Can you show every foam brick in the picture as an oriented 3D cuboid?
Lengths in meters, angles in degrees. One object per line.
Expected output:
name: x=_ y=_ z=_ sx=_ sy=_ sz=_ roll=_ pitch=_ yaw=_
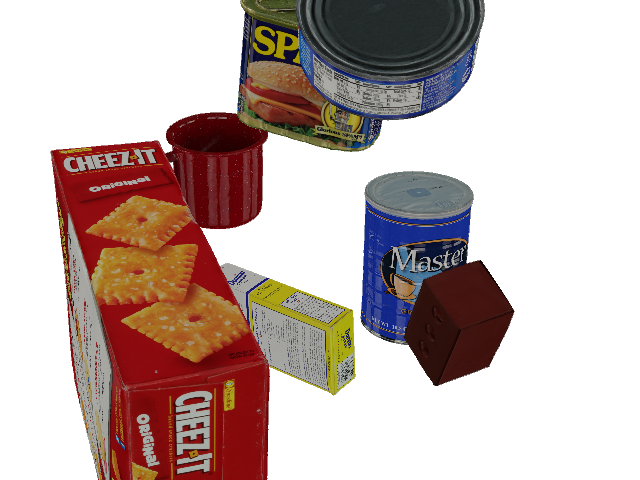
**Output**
foam brick: x=0.105 y=0.064 z=0.813 sx=0.051 sy=0.053 sz=0.078 roll=-15 pitch=-37 yaw=-22

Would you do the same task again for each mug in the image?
mug: x=-0.105 y=-0.060 z=0.983 sx=0.117 sy=0.081 sz=0.093 roll=-15 pitch=34 yaw=-26

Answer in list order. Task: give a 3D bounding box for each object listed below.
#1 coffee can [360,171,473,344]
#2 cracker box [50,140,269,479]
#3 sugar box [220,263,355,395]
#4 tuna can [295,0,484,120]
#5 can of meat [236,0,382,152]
coffee can: x=0.092 y=0.016 z=1.038 sx=0.103 sy=0.140 sz=0.103 roll=1 pitch=25 yaw=-1
cracker box: x=-0.088 y=0.067 z=0.564 sx=0.072 sy=0.164 sz=0.214 roll=-8 pitch=34 yaw=-17
sugar box: x=-0.045 y=0.093 z=1.159 sx=0.176 sy=0.093 sz=0.048 roll=21 pitch=38 yaw=34
tuna can: x=0.032 y=-0.098 z=0.496 sx=0.086 sy=0.086 sz=0.034 roll=0 pitch=-31 yaw=1
can of meat: x=-0.004 y=-0.112 z=0.694 sx=0.102 sy=0.084 sz=0.057 roll=18 pitch=36 yaw=14
